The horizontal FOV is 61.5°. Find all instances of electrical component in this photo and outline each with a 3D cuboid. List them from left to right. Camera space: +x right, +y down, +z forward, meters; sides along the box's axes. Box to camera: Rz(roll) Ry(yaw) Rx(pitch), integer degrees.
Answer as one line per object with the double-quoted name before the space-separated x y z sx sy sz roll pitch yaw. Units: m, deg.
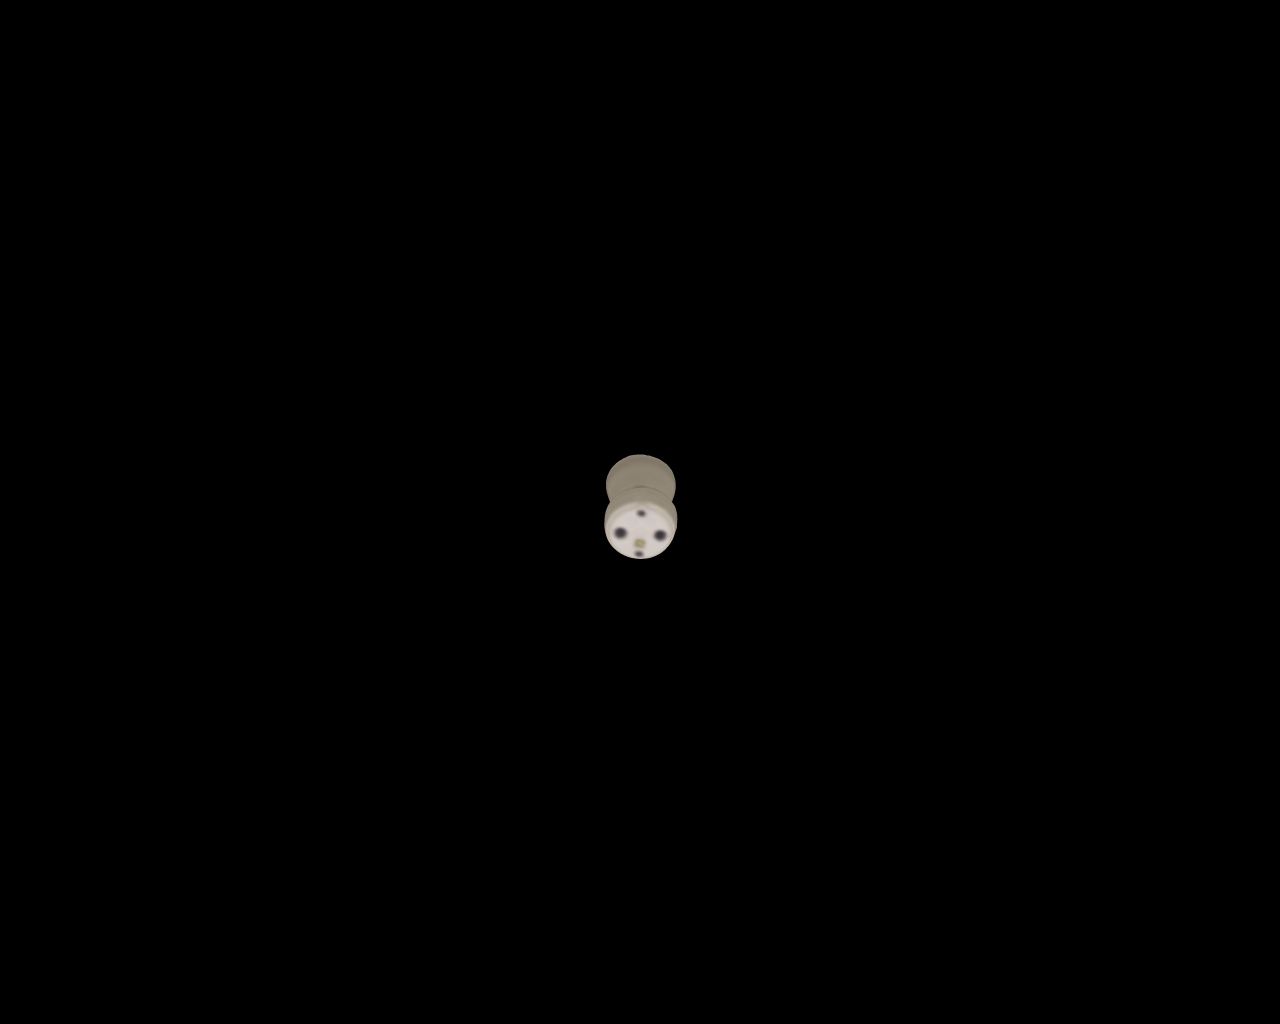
"electrical component" 0.001 -0.003 0.650 0.045 0.044 0.055 0 35 0
